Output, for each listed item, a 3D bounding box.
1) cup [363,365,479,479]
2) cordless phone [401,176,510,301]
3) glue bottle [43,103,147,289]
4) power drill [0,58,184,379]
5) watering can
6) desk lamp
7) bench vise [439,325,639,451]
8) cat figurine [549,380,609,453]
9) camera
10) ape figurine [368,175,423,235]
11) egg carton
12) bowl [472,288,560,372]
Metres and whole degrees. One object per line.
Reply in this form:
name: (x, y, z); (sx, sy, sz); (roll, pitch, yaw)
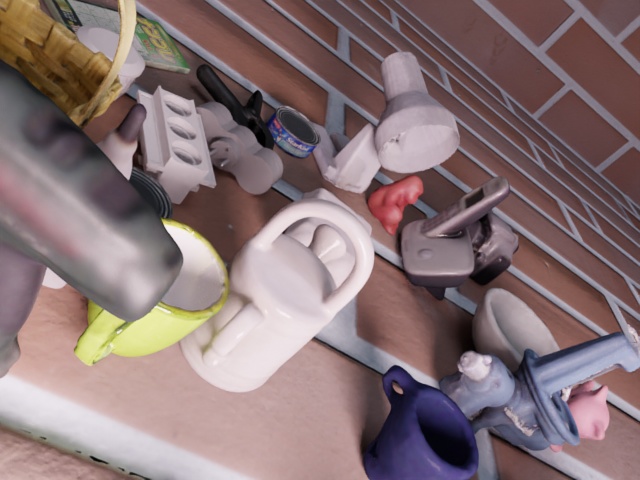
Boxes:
cup: (0.079, 0.188, 0.544); (0.092, 0.094, 0.117); (-8, 58, -54)
cordless phone: (0.208, -0.013, 0.855); (0.094, 0.184, 0.147); (33, 32, -18)
glue bottle: (-0.175, -0.040, 0.442); (0.037, 0.173, 0.078); (29, 33, -24)
power drill: (-0.205, -0.009, 0.333); (0.230, 0.208, 0.075); (36, 31, -14)
watering can: (-0.031, 0.036, 0.500); (0.101, 0.193, 0.173); (34, 32, -17)
desk lamp: (0.093, -0.169, 0.879); (0.118, 0.213, 0.203); (14, 42, -41)
bench vise: (0.264, 0.171, 0.662); (0.208, 0.219, 0.121); (14, 42, -41)
cat figurine: (0.358, 0.236, 0.797); (0.067, 0.117, 0.128); (49, 31, 8)
camera: (0.276, -0.016, 1.023); (0.137, 0.100, 0.143); (32, 32, -19)
ape figurine: (0.127, -0.066, 0.915); (0.076, 0.092, 0.078); (52, 31, 13)
egg carton: (0.007, 0.003, 0.709); (0.107, 0.069, 0.150); (37, 31, -12)
bowl: (0.278, 0.157, 0.839); (0.168, 0.074, 0.167); (31, 33, -22)
